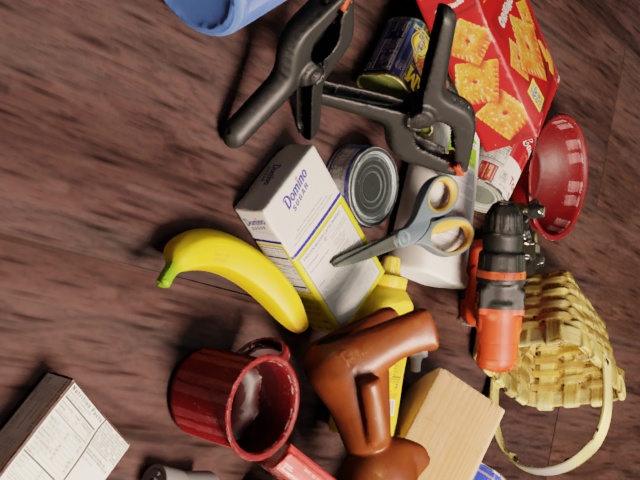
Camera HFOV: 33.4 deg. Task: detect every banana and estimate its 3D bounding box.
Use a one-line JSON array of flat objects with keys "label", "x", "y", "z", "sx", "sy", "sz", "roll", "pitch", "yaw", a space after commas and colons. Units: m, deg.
[{"label": "banana", "x": -0.077, "y": 0.032, "z": 0.958, "sx": 0.197, "sy": 0.037, "sz": 0.069, "roll": 23, "pitch": 68, "yaw": -47}]

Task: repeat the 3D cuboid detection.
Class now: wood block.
[{"label": "wood block", "x": 0.105, "y": 0.253, "z": 1.148, "sx": 0.091, "sy": 0.090, "sz": 0.206, "roll": 34, "pitch": 62, "yaw": -4}]

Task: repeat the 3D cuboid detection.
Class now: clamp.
[{"label": "clamp", "x": 0.086, "y": -0.129, "z": 1.065, "sx": 0.210, "sy": 0.165, "sz": 0.036, "roll": 54, "pitch": 22, "yaw": -46}, {"label": "clamp", "x": -0.011, "y": -0.152, "z": 0.965, "sx": 0.172, "sy": 0.039, "sz": 0.120, "roll": -54, "pitch": 159, "yaw": 23}]

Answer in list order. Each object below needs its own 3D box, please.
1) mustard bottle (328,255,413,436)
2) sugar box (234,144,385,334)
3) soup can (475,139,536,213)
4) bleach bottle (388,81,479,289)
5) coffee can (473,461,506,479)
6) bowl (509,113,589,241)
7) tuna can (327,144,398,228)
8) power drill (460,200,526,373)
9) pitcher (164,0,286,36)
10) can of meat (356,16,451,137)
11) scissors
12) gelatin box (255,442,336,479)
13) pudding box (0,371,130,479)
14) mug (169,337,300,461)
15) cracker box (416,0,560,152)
[{"label": "mustard bottle", "x": 0.059, "y": 0.111, "z": 1.122, "sx": 0.096, "sy": 0.058, "sz": 0.191, "roll": 16, "pitch": 83, "yaw": -56}, {"label": "sugar box", "x": -0.007, "y": 0.001, "z": 1.038, "sx": 0.093, "sy": 0.048, "sz": 0.176, "roll": -54, "pitch": 129, "yaw": -29}, {"label": "soup can", "x": 0.206, "y": -0.091, "z": 1.261, "sx": 0.068, "sy": 0.069, "sz": 0.102, "roll": 52, "pitch": 56, "yaw": -40}, {"label": "bleach bottle", "x": 0.141, "y": -0.078, "z": 1.191, "sx": 0.102, "sy": 0.068, "sz": 0.251, "roll": 23, "pitch": 76, "yaw": -49}, {"label": "coffee can", "x": 0.146, "y": 0.327, "z": 1.224, "sx": 0.140, "sy": 0.103, "sz": 0.102, "roll": -58, "pitch": 134, "yaw": -27}, {"label": "bowl", "x": 0.284, "y": -0.082, "z": 1.367, "sx": 0.161, "sy": 0.055, "sz": 0.162, "roll": -10, "pitch": 103, "yaw": -49}, {"label": "tuna can", "x": 0.043, "y": -0.055, "z": 1.097, "sx": 0.085, "sy": 0.034, "sz": 0.086, "roll": -10, "pitch": 103, "yaw": -48}, {"label": "power drill", "x": 0.194, "y": 0.043, "z": 1.202, "sx": 0.187, "sy": 0.057, "sz": 0.184, "roll": -51, "pitch": 145, "yaw": -84}, {"label": "pitcher", "x": -0.033, "y": -0.283, "z": 0.902, "sx": 0.149, "sy": 0.145, "sz": 0.242, "roll": 46, "pitch": 56, "yaw": 1}, {"label": "can of meat", "x": 0.093, "y": -0.172, "z": 1.123, "sx": 0.102, "sy": 0.058, "sz": 0.084, "roll": 48, "pitch": 58, "yaw": -43}, {"label": "scissors", "x": 0.086, "y": -0.021, "z": 1.089, "sx": 0.201, "sy": 0.016, "sz": 0.096, "roll": 0, "pitch": 86, "yaw": -40}, {"label": "gelatin box", "x": -0.021, "y": 0.219, "z": 0.998, "sx": 0.073, "sy": 0.089, "sz": 0.030, "roll": 41, "pitch": 75, "yaw": -13}, {"label": "pudding box", "x": -0.210, "y": 0.173, "z": 0.824, "sx": 0.113, "sy": 0.039, "sz": 0.090, "roll": -56, "pitch": 133, "yaw": -32}, {"label": "mug", "x": -0.072, "y": 0.132, "z": 0.949, "sx": 0.117, "sy": 0.082, "sz": 0.093, "roll": -56, "pitch": 133, "yaw": -29}, {"label": "cracker box", "x": 0.183, "y": -0.227, "z": 1.151, "sx": 0.213, "sy": 0.072, "sz": 0.164, "roll": 63, "pitch": 32, "yaw": -20}]
